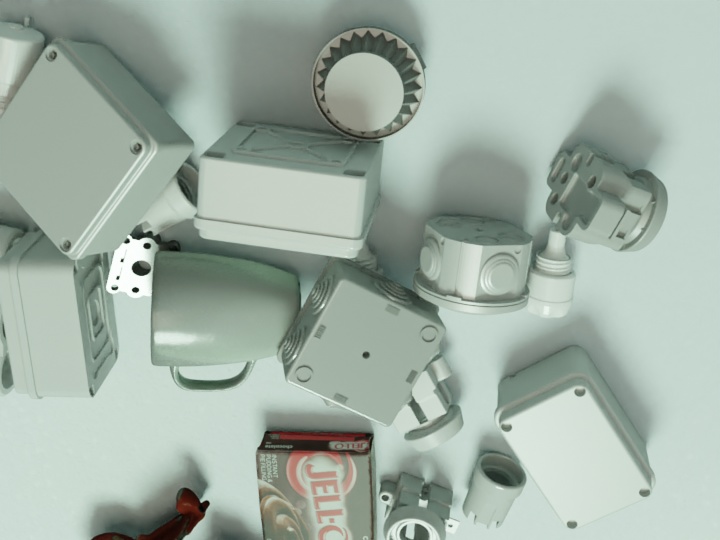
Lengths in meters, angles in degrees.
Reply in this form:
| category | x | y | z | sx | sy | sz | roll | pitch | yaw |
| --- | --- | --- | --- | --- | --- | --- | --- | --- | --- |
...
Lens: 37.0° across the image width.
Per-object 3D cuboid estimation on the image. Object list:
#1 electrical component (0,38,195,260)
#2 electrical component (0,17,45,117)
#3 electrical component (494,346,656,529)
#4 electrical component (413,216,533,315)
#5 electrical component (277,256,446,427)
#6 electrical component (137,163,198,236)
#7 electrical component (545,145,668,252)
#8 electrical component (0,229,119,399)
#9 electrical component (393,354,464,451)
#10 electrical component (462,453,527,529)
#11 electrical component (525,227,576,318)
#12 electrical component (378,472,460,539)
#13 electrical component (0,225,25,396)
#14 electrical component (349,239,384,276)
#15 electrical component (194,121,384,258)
| category | x | y | z | sx | sy | sz | roll | pitch | yaw |
| --- | --- | --- | --- | --- | --- | --- | --- | --- | --- |
| electrical component | -0.188 | -0.082 | 0.736 | 0.108 | 0.056 | 0.108 | 47 | 113 | 12 |
| electrical component | -0.244 | -0.136 | 0.748 | 0.040 | 0.040 | 0.078 | 17 | 114 | 1 |
| electrical component | 0.157 | 0.124 | 0.789 | 0.078 | 0.057 | 0.113 | -29 | 106 | 18 |
| electrical component | 0.078 | -0.004 | 0.736 | 0.080 | 0.080 | 0.051 | 8 | 108 | 5 |
| electrical component | 0.001 | 0.050 | 0.743 | 0.100 | 0.048 | 0.099 | 26 | 102 | -15 |
| electrical component | -0.137 | -0.050 | 0.769 | 0.046 | 0.040 | 0.040 | -27 | 106 | 23 |
| electrical component | 0.165 | -0.044 | 0.711 | 0.057 | 0.078 | 0.058 | 17 | 115 | -20 |
| electrical component | -0.222 | 0.031 | 0.794 | 0.057 | 0.078 | 0.113 | 1 | 113 | 5 |
| electrical component | 0.046 | 0.101 | 0.803 | 0.066 | 0.048 | 0.055 | -27 | 99 | 18 |
| electrical component | 0.102 | 0.171 | 0.827 | 0.040 | 0.040 | 0.046 | 18 | 120 | 0 |
| electrical component | 0.135 | 0.001 | 0.753 | 0.035 | 0.035 | 0.061 | 7 | 111 | 5 |
| electrical component | 0.044 | 0.194 | 0.836 | 0.066 | 0.055 | 0.048 | 21 | 114 | -1 |
| electrical component | -0.299 | 0.027 | 0.817 | 0.074 | 0.052 | 0.138 | 11 | 114 | 4 |
| electrical component | 0.000 | 0.000 | 0.773 | 0.035 | 0.035 | 0.061 | 0 | 110 | 8 |
| electrical component | -0.044 | -0.057 | 0.715 | 0.109 | 0.108 | 0.056 | 8 | 111 | 5 |
